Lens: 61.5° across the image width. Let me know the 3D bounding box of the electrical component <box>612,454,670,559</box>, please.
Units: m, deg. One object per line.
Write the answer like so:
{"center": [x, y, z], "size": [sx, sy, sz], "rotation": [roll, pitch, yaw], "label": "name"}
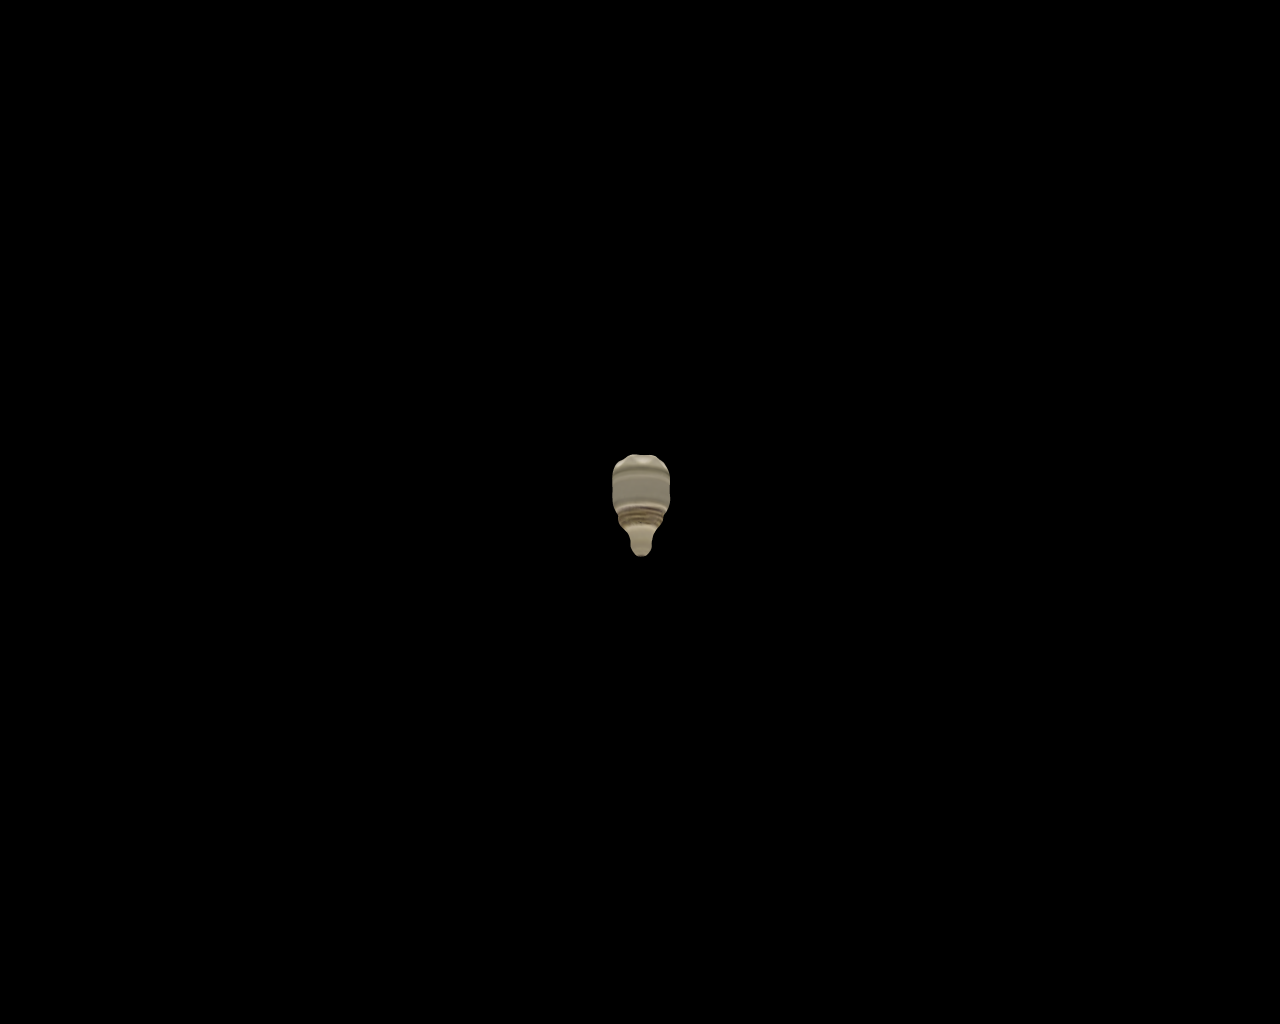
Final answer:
{"center": [0.001, -0.003, 0.650], "size": [0.035, 0.061, 0.035], "rotation": [0, -16, 0], "label": "electrical component"}
